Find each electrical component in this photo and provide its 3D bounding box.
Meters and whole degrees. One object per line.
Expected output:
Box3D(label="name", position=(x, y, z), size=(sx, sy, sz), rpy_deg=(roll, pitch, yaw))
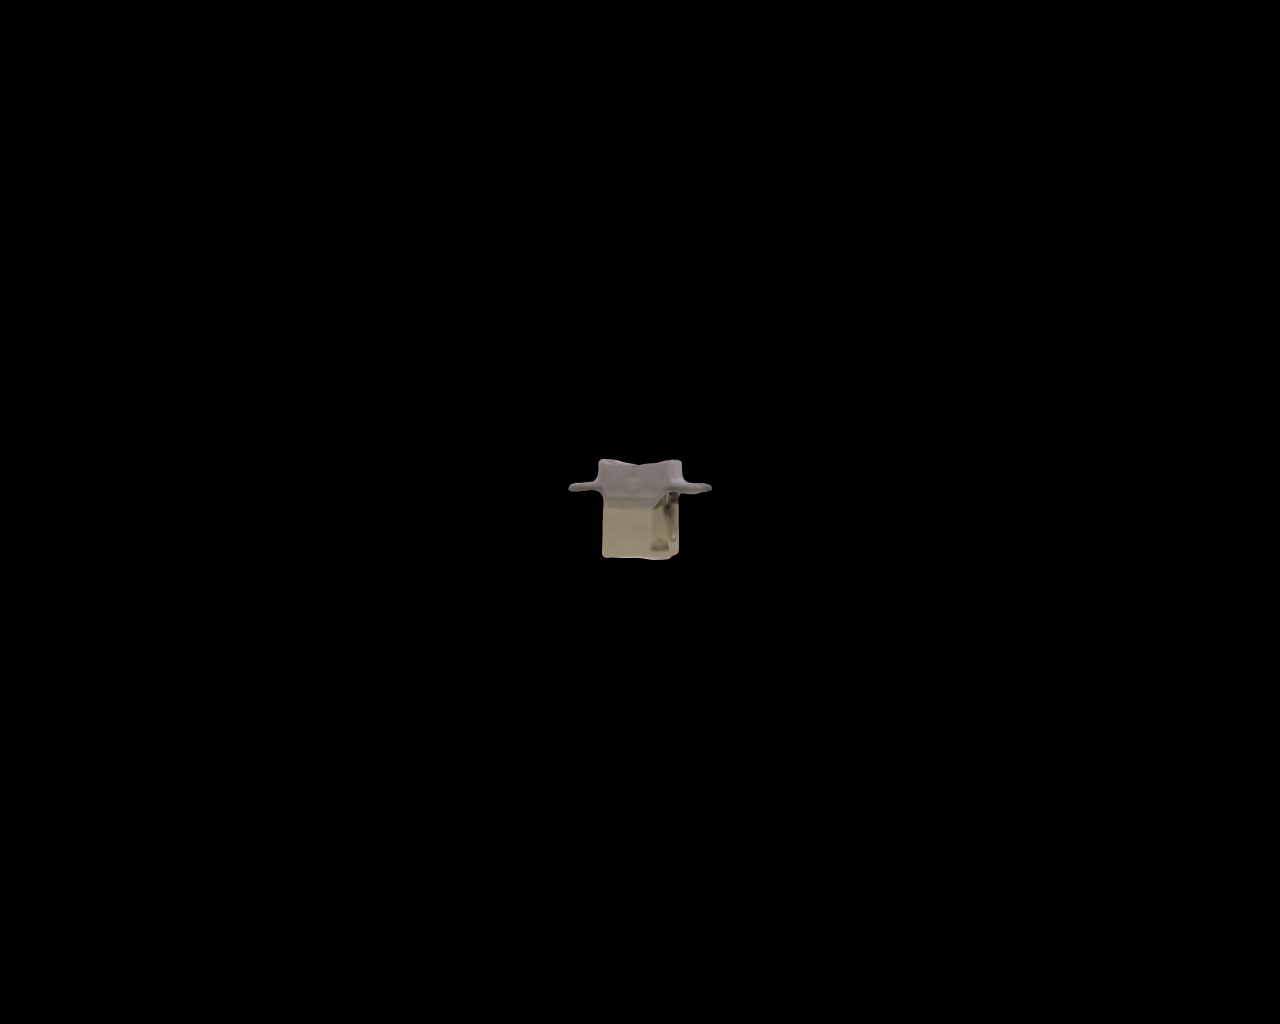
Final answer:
Box3D(label="electrical component", position=(0.001, -0.003, 0.650), size=(0.081, 0.063, 0.042), rpy_deg=(1, 4, 15))
